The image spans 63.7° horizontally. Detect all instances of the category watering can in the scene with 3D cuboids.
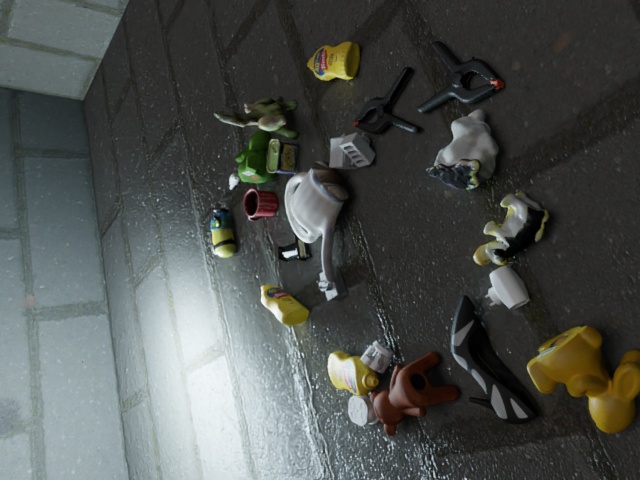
[{"bbox_3d":[0.004,-0.072,1.424,0.220,0.104,0.354,-54,49,32],"label":"watering can"}]

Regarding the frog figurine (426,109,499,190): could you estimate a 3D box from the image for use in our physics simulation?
[{"bbox_3d":[0.313,-0.190,1.092,0.136,0.122,0.162,-25,34,55],"label":"frog figurine"}]

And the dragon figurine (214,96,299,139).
[{"bbox_3d":[-0.213,-0.394,1.604,0.414,0.244,0.121,25,113,45],"label":"dragon figurine"}]
